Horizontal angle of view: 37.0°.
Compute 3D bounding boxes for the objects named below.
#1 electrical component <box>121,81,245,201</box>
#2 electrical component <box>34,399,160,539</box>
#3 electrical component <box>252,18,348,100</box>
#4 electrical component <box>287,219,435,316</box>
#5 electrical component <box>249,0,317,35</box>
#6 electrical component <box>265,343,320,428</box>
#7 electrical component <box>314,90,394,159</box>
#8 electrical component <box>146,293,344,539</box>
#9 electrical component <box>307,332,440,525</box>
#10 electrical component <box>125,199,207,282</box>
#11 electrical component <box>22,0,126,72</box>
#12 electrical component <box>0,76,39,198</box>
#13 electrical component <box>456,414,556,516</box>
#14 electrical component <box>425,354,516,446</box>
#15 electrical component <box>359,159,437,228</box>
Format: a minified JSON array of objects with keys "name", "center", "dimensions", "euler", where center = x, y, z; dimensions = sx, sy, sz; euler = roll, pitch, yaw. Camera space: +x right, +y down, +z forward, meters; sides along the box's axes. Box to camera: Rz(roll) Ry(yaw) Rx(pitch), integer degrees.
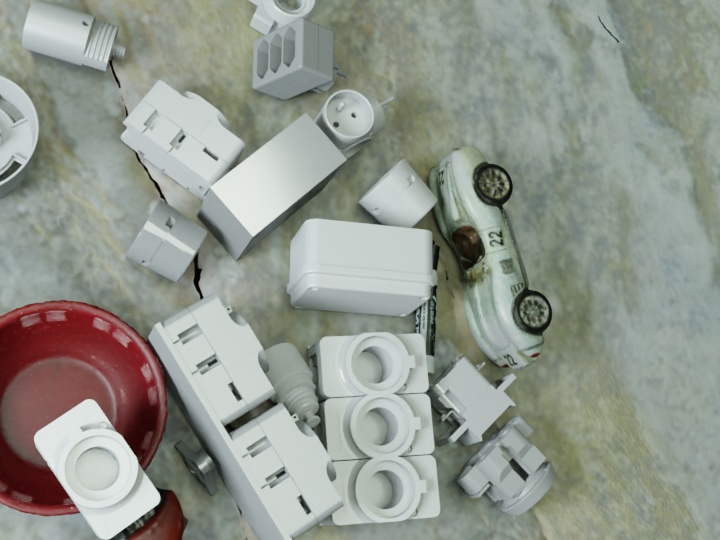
[{"name":"electrical component","center":[-0.147,-0.111,0.906],"dimensions":[0.089,0.050,0.055],"euler":[37,70,-5]},{"name":"electrical component","center":[-0.188,0.143,0.770],"dimensions":[0.050,0.056,0.089],"euler":[-34,88,-20]},{"name":"electrical component","center":[-0.045,-0.179,0.949],"dimensions":[0.077,0.066,0.047],"euler":[13,71,-43]},{"name":"electrical component","center":[0.000,0.000,0.907],"dimensions":[0.113,0.078,0.057],"euler":[5,73,-15]},{"name":"electrical component","center":[-0.066,-0.232,0.956],"dimensions":[0.066,0.055,0.048],"euler":[30,71,-7]},{"name":"electrical component","center":[-0.056,0.095,0.875],"dimensions":[0.040,0.040,0.078],"euler":[-22,54,-20]},{"name":"electrical component","center":[-0.004,-0.130,0.937],"dimensions":[0.079,0.077,0.044],"euler":[-31,87,-21]},{"name":"electrical component","center":[-0.091,0.116,0.838],"dimensions":[0.060,0.105,0.186],"euler":[-31,87,-21]},{"name":"electrical component","center":[0.010,0.131,0.887],"dimensions":[0.089,0.062,0.150],"euler":[-1,77,-16]},{"name":"electrical component","center":[-0.157,-0.022,0.880],"dimensions":[0.047,0.055,0.055],"euler":[31,70,-11]},{"name":"electrical component","center":[-0.238,-0.195,0.904],"dimensions":[0.081,0.043,0.043],"euler":[15,73,-12]},{"name":"electrical component","center":[-0.306,-0.103,0.851],"dimensions":[0.099,0.064,0.099],"euler":[4,76,-15]},{"name":"electrical component","center":[0.129,0.171,0.914],"dimensions":[0.057,0.058,0.078],"euler":[46,69,2]},{"name":"electrical component","center":[0.091,0.111,0.926],"dimensions":[0.063,0.042,0.081],"euler":[46,69,2]},{"name":"electrical component","center":[0.035,-0.062,0.945],"dimensions":[0.047,0.055,0.055],"euler":[46,69,-5]}]
